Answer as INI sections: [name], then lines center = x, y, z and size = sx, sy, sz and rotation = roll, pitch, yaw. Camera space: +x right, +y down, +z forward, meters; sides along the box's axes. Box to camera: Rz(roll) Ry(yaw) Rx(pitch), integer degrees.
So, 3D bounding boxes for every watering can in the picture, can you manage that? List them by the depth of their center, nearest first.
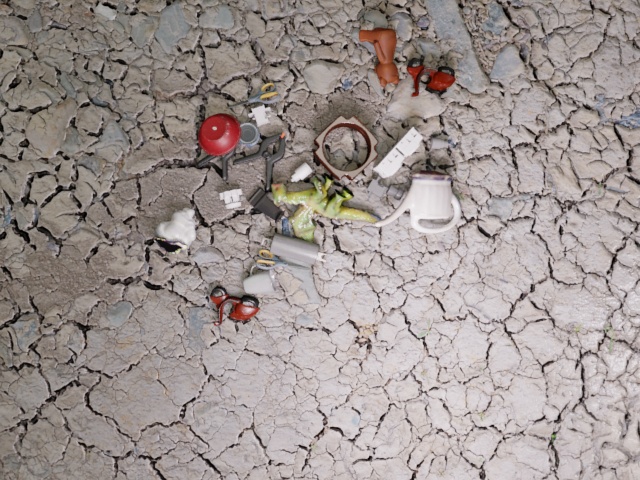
[watering can]
center = 0.355, -0.137, 1.826
size = 0.348, 0.104, 0.224
rotation = 1, 92, -21

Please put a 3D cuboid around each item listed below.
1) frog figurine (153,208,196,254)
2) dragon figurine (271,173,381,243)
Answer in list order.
[frog figurine]
center = -0.503, -0.038, 1.811
size = 0.137, 0.120, 0.163
rotation = 7, 55, 5
[dragon figurine]
center = 0.006, -0.093, 1.839
size = 0.407, 0.124, 0.240
rotation = 37, 107, -15
